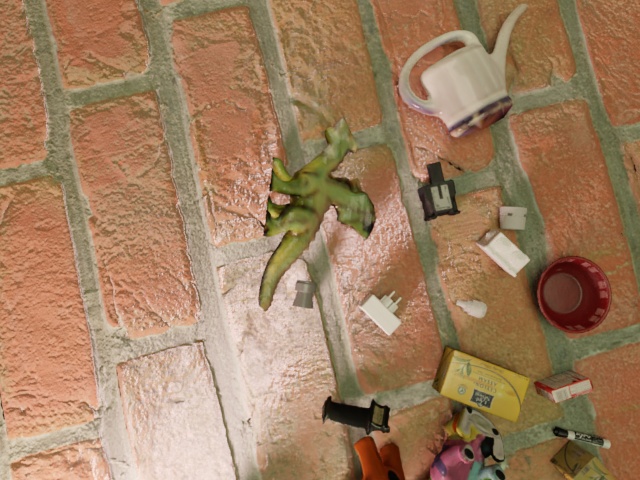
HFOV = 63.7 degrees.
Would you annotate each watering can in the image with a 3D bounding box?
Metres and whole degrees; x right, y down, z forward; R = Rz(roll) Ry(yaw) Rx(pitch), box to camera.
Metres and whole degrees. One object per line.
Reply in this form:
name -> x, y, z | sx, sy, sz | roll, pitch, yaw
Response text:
watering can -> 0.343, -0.360, 1.112 | 0.348, 0.103, 0.225 | -28, 88, -5

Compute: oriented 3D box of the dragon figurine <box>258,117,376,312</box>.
dragon figurine -> 0.003, -0.054, 1.070 | 0.243, 0.122, 0.412 | 5, 86, -11
